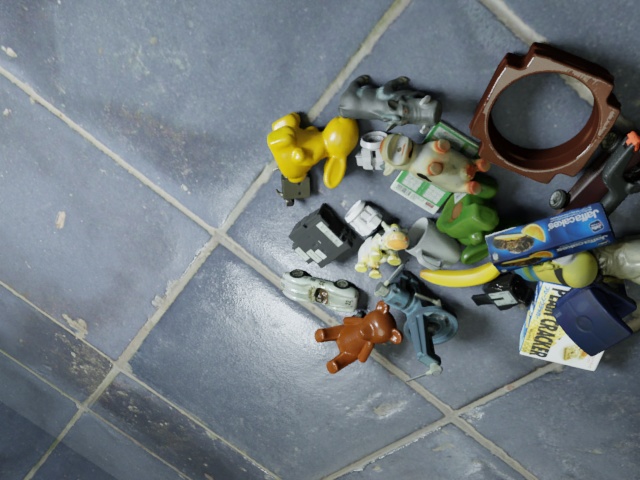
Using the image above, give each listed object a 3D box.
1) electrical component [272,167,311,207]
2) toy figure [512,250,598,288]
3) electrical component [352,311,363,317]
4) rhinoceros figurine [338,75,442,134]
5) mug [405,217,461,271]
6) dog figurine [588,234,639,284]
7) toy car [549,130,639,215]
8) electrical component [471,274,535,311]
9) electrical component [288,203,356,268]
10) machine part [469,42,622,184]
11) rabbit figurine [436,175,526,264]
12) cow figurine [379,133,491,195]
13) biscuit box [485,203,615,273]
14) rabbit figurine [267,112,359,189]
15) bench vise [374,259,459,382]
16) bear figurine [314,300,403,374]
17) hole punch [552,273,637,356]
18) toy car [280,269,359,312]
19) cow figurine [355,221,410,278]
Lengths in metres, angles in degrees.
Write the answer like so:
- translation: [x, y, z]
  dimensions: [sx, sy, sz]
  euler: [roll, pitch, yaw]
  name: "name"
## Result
- translation: [-0.061, -0.124, 1.173]
  dimensions: [0.078, 0.045, 0.102]
  euler: [-12, 126, -5]
  name: "electrical component"
- translation: [0.442, 0.045, 1.029]
  dimensions: [0.089, 0.082, 0.180]
  euler: [36, 164, -16]
  name: "toy figure"
- translation: [0.103, 0.221, 1.370]
  dimensions: [0.063, 0.021, 0.094]
  euler: [25, 129, 3]
  name: "electrical component"
- translation: [0.126, -0.244, 0.968]
  dimensions: [0.191, 0.112, 0.073]
  euler: [14, 126, 22]
  name: "rhinoceros figurine"
- translation: [0.242, 0.019, 1.121]
  dimensions: [0.107, 0.110, 0.080]
  euler: [27, 130, -15]
  name: "mug"
- translation: [0.594, 0.056, 1.023]
  dimensions: [0.191, 0.121, 0.172]
  euler: [-23, 110, 48]
  name: "dog figurine"
- translation: [0.496, -0.110, 0.956]
  dimensions: [0.089, 0.053, 0.202]
  euler: [15, 133, -16]
  name: "toy car"
- translation: [0.389, 0.113, 1.158]
  dimensions: [0.074, 0.048, 0.119]
  euler: [46, 148, -11]
  name: "electrical component"
- translation: [-0.003, -0.004, 1.226]
  dimensions: [0.115, 0.058, 0.134]
  euler: [47, 127, -12]
  name: "electrical component"
- translation: [0.374, -0.213, 0.909]
  dimensions: [0.201, 0.087, 0.201]
  euler: [23, 128, 4]
  name: "machine part"
- translation: [0.328, -0.017, 1.054]
  dimensions: [0.170, 0.121, 0.159]
  euler: [24, 134, -16]
  name: "rabbit figurine"
- translation: [0.196, -0.144, 0.987]
  dimensions: [0.195, 0.085, 0.127]
  euler: [18, 176, -22]
  name: "cow figurine"
- translation: [0.402, -0.001, 0.947]
  dimensions: [0.203, 0.059, 0.062]
  euler: [-20, 148, 27]
  name: "biscuit box"
- translation: [0.000, -0.182, 1.063]
  dimensions: [0.173, 0.122, 0.162]
  euler: [-20, 109, 11]
  name: "rabbit figurine"
- translation: [0.218, 0.181, 1.169]
  dimensions: [0.129, 0.241, 0.223]
  euler: [-36, 122, 28]
  name: "bench vise"
- translation: [0.094, 0.228, 1.269]
  dimensions: [0.196, 0.132, 0.120]
  euler: [-41, 68, 54]
  name: "bear figurine"
- translation: [0.516, 0.146, 1.017]
  dimensions: [0.116, 0.092, 0.142]
  euler: [32, 142, 2]
  name: "hole punch"
- translation: [-0.003, 0.126, 1.321]
  dimensions: [0.202, 0.056, 0.073]
  euler: [12, 128, 13]
  name: "toy car"
- translation: [0.139, 0.008, 1.145]
  dimensions: [0.068, 0.098, 0.167]
  euler: [21, 146, -16]
  name: "cow figurine"
